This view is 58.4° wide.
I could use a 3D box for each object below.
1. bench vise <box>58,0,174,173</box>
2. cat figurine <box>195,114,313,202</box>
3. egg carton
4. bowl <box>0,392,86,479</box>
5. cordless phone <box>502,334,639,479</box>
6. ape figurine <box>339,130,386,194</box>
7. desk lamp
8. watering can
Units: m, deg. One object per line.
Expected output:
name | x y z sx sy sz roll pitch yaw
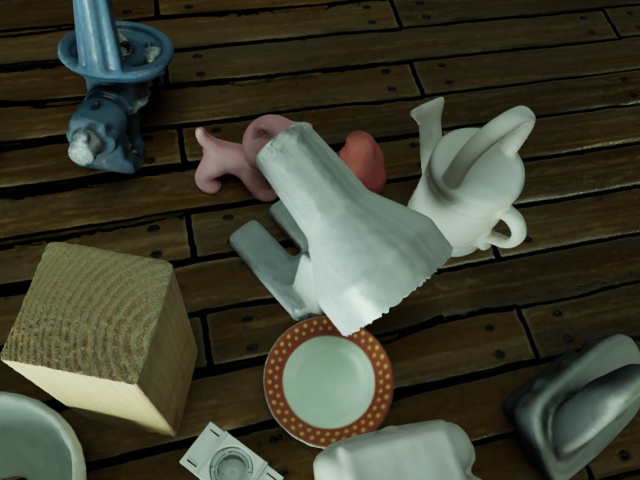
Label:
bench vise | -0.214 -0.186 0.600 0.121 0.220 0.207 -9 64 -10
cat figurine | -0.075 -0.101 0.630 0.128 0.118 0.067 7 62 -3
egg carton | 0.073 0.221 0.508 0.150 0.069 0.107 -10 64 -12
bowl | -0.271 0.215 0.469 0.167 0.075 0.167 3 63 -5
cordless phone | 0.257 0.136 0.508 0.148 0.185 0.094 -34 71 -21
ape figurine | 0.044 -0.090 0.653 0.078 0.092 0.076 -29 69 -19
desk lamp | 0.005 0.002 0.532 0.118 0.213 0.203 -38 72 -22
watering can | 0.154 -0.072 0.598 0.172 0.194 0.101 35 64 12
